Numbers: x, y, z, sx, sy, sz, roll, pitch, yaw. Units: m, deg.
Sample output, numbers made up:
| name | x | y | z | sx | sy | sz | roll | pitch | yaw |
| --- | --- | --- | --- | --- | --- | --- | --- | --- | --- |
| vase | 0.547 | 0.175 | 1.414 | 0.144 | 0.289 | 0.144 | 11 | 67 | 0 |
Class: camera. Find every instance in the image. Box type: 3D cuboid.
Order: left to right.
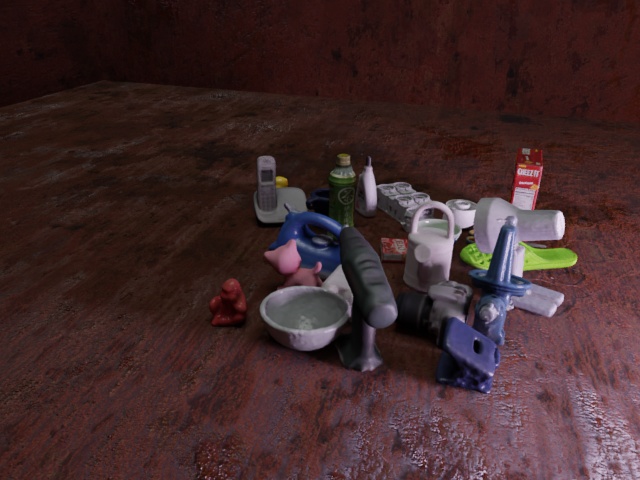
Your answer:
| name | x | y | z | sx | sy | sz | roll | pitch | yaw |
| --- | --- | --- | --- | --- | --- | --- | --- | --- | --- |
| camera | 0.219 | 0.127 | 1.106 | 0.136 | 0.101 | 0.143 | 10 | 26 | 18 |

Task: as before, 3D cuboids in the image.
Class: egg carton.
| name | x | y | z | sx | sy | sz | roll | pitch | yaw |
| --- | --- | --- | --- | --- | --- | --- | --- | --- | --- |
| egg carton | 0.063 | 0.105 | 1.179 | 0.107 | 0.069 | 0.150 | 11 | 26 | 20 |

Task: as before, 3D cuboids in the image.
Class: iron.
| name | x | y | z | sx | sy | sz | roll | pitch | yaw |
| --- | --- | --- | --- | --- | --- | --- | --- | --- | --- |
| iron | 0.012 | 0.005 | 1.307 | 0.257 | 0.141 | 0.119 | 16 | 28 | 27 |

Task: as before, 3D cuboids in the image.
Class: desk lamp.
| name | x | y | z | sx | sy | sz | roll | pitch | yaw |
| --- | --- | --- | --- | --- | --- | --- | --- | --- | --- |
| desk lamp | 0.422 | 0.024 | 1.211 | 0.202 | 0.214 | 0.118 | 18 | 29 | 31 |

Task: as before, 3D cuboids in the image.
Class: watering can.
| name | x | y | z | sx | sy | sz | roll | pitch | yaw |
| --- | --- | --- | --- | --- | --- | --- | --- | --- | --- |
| watering can | 0.242 | 0.011 | 1.248 | 0.101 | 0.194 | 0.172 | 1 | 25 | -2 |

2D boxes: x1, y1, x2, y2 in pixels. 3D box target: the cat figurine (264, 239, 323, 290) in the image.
| name | x | y | z | sx | sy | sz | roll | pitch | yaw |
| --- | --- | --- | --- | --- | --- | --- | --- | --- | --- |
| cat figurine | -0.053 | 0.058 | 1.214 | 0.127 | 0.118 | 0.067 | 13 | 27 | 22 |

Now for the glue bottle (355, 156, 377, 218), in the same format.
| name | x | y | z | sx | sy | sz | roll | pitch | yaw |
| --- | --- | --- | --- | --- | --- | --- | --- | --- | --- |
| glue bottle | 0.132 | -0.155 | 1.625 | 0.037 | 0.173 | 0.078 | -11 | 28 | -26 |

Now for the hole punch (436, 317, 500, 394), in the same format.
| name | x | y | z | sx | sy | sz | roll | pitch | yaw |
| --- | --- | --- | --- | --- | --- | --- | --- | --- | --- |
| hole punch | 0.256 | 0.193 | 0.978 | 0.101 | 0.091 | 0.109 | 9 | 26 | 15 |

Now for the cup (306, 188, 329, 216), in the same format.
| name | x | y | z | sx | sy | sz | roll | pitch | yaw |
| --- | --- | --- | --- | --- | --- | --- | --- | --- | --- |
| cup | 0.010 | -0.080 | 1.546 | 0.118 | 0.095 | 0.091 | -19 | 32 | -37 |

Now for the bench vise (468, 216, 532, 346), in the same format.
| name | x | y | z | sx | sy | sz | roll | pitch | yaw |
| --- | --- | --- | --- | --- | --- | --- | --- | --- | --- |
| bench vise | 0.349 | 0.077 | 1.085 | 0.121 | 0.220 | 0.207 | 4 | 25 | 5 |

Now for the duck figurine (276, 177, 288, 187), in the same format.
| name | x | y | z | sx | sy | sz | roll | pitch | yaw |
| --- | --- | --- | --- | --- | --- | --- | --- | --- | --- |
| duck figurine | -0.112 | -0.144 | 1.685 | 0.104 | 0.086 | 0.077 | 4 | 25 | 3 |

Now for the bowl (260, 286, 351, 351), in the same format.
| name | x | y | z | sx | sy | sz | roll | pitch | yaw |
| --- | --- | --- | --- | --- | --- | --- | --- | --- | --- |
| bowl | -0.028 | 0.155 | 1.058 | 0.167 | 0.075 | 0.167 | 2 | 25 | -1 |

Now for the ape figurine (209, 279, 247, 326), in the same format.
| name | x | y | z | sx | sy | sz | roll | pitch | yaw |
| --- | --- | --- | --- | --- | --- | --- | --- | --- | --- |
| ape figurine | -0.173 | 0.117 | 1.107 | 0.077 | 0.092 | 0.076 | 20 | 31 | 35 |

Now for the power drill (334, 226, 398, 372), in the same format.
| name | x | y | z | sx | sy | sz | roll | pitch | yaw |
| --- | --- | --- | --- | --- | --- | --- | --- | --- | --- |
| power drill | 0.070 | 0.110 | 1.003 | 0.076 | 0.208 | 0.229 | -4 | 26 | -13 |

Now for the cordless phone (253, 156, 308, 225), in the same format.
| name | x | y | z | sx | sy | sz | roll | pitch | yaw |
| --- | --- | --- | --- | --- | --- | --- | --- | --- | --- |
| cordless phone | -0.108 | -0.138 | 1.554 | 0.148 | 0.185 | 0.094 | -6 | 26 | -17 |
